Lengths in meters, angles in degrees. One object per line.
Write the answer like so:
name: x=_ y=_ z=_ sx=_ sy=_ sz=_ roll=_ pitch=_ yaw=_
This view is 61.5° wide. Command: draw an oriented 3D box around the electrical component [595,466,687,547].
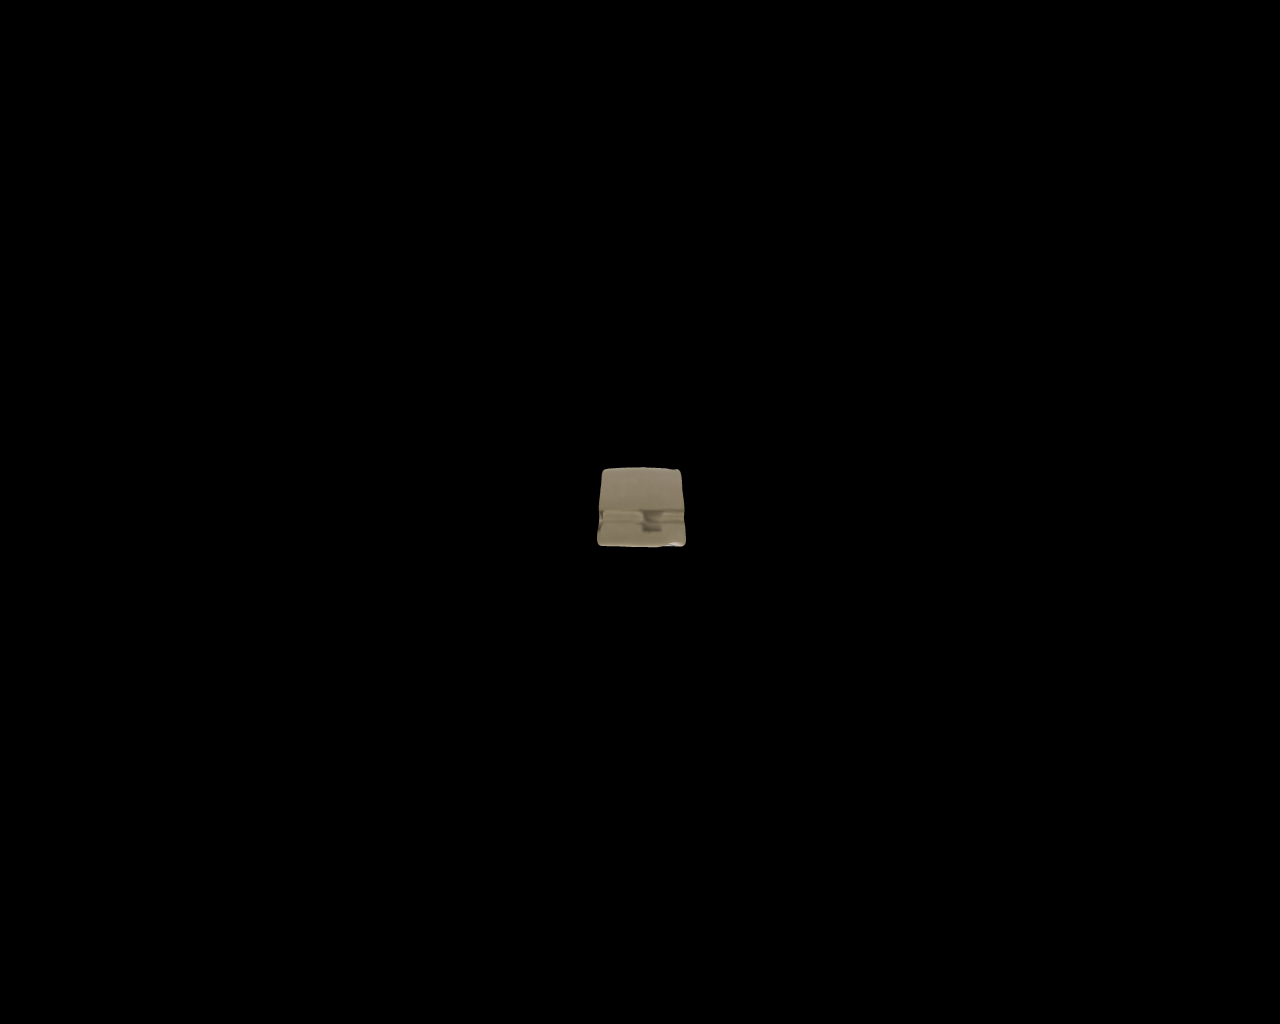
electrical component: x=0.001 y=-0.003 z=0.650 sx=0.055 sy=0.047 sz=0.055 roll=0 pitch=-2 yaw=0
